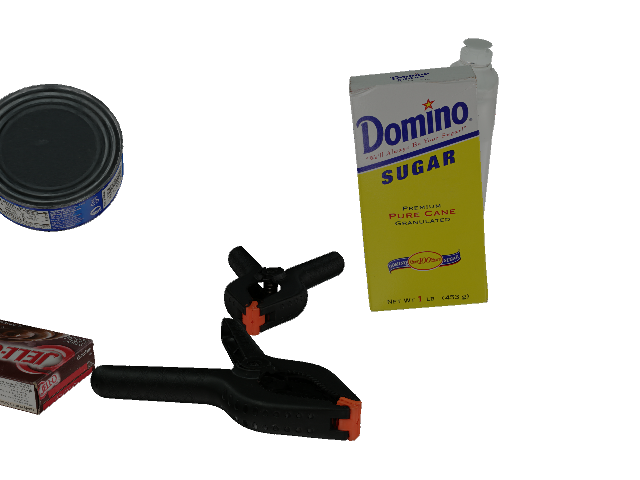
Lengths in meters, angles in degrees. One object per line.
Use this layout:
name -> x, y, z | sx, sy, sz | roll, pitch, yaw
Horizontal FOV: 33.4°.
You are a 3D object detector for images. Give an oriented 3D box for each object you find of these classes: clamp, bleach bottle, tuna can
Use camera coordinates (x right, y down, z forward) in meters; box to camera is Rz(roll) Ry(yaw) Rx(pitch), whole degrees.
clamp -> -0.056, 0.043, 1.041 | 0.120, 0.039, 0.171 | 0, 17, 20
bleach bottle -> 0.143, -0.079, 1.088 | 0.068, 0.251, 0.102 | 4, 30, -2
clamp -> -0.052, 0.109, 0.846 | 0.210, 0.036, 0.164 | 11, 19, 28
tuna can -> -0.160, -0.049, 0.637 | 0.086, 0.086, 0.034 | 0, -28, -8

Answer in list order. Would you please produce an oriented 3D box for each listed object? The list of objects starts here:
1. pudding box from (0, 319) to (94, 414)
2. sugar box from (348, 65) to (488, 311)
pudding box -> -0.281, 0.116, 0.990 | 0.114, 0.039, 0.089 | 7, 22, 22
sugar box -> 0.074, -0.037, 0.797 | 0.093, 0.176, 0.048 | -6, 23, 4
